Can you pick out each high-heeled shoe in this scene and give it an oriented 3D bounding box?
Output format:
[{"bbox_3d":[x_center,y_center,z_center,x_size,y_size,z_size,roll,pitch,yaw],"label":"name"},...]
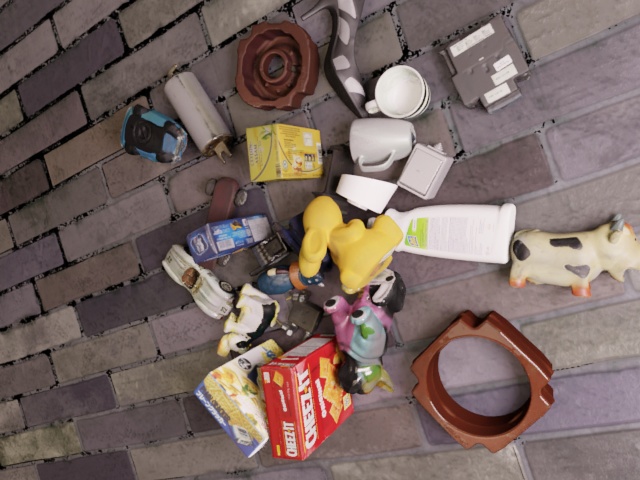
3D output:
[{"bbox_3d":[0.070,-0.353,0.977,0.145,0.086,0.248,-31,100,-3],"label":"high-heeled shoe"}]

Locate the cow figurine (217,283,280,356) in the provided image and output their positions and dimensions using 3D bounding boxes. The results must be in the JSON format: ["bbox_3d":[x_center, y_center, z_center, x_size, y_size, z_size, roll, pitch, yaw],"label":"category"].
[{"bbox_3d":[-0.153,0.183,1.136,0.098,0.068,0.167,24,110,-9],"label":"cow figurine"}]

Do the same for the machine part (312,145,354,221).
[{"bbox_3d":[0.032,-0.111,1.012,0.039,0.084,0.138,18,95,66],"label":"machine part"}]

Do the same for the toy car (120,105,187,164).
[{"bbox_3d":[-0.344,-0.224,1.163,0.162,0.103,0.109,21,104,20],"label":"toy car"}]

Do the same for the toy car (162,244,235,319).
[{"bbox_3d":[-0.268,0.091,1.189,0.202,0.056,0.073,43,112,16],"label":"toy car"}]

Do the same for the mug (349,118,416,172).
[{"bbox_3d":[0.111,-0.168,0.946,0.107,0.080,0.109,-3,51,21],"label":"mug"}]

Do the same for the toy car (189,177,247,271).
[{"bbox_3d":[-0.217,-0.035,1.151,0.089,0.053,0.202,18,100,13],"label":"toy car"}]

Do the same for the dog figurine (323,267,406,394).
[{"bbox_3d":[0.096,0.179,0.996,0.109,0.191,0.219,14,133,42],"label":"dog figurine"}]

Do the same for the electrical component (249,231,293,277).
[{"bbox_3d":[-0.100,0.025,1.090,0.119,0.075,0.048,-32,83,29],"label":"electrical component"}]

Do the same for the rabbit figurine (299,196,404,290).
[{"bbox_3d":[0.031,0.003,0.933,0.173,0.162,0.121,47,158,14],"label":"rabbit figurine"}]

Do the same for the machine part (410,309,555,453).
[{"bbox_3d":[0.276,0.237,0.920,0.201,0.087,0.201,44,113,14],"label":"machine part"}]

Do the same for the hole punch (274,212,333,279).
[{"bbox_3d":[-0.002,-0.003,1.017,0.092,0.115,0.142,-43,78,16],"label":"hole punch"}]

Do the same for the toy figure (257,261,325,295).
[{"bbox_3d":[-0.056,0.074,1.076,0.155,0.064,0.058,-15,71,31],"label":"toy figure"}]

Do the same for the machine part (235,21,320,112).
[{"bbox_3d":[-0.083,-0.335,1.047,0.180,0.056,0.179,3,96,25],"label":"machine part"}]

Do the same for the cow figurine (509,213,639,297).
[{"bbox_3d":[0.399,0.021,0.836,0.195,0.085,0.127,6,104,27],"label":"cow figurine"}]

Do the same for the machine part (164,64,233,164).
[{"bbox_3d":[-0.256,-0.263,1.130,0.079,0.079,0.243,-38,80,25],"label":"machine part"}]

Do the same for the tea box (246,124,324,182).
[{"bbox_3d":[-0.061,-0.157,0.992,0.068,0.169,0.098,-3,93,27],"label":"tea box"}]

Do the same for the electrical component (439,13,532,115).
[{"bbox_3d":[0.274,-0.276,0.874,0.115,0.058,0.134,-25,85,29],"label":"electrical component"}]

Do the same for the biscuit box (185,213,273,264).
[{"bbox_3d":[-0.171,-0.006,1.047,0.063,0.202,0.059,-23,87,28],"label":"biscuit box"}]

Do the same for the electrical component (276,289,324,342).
[{"bbox_3d":[-0.039,0.153,1.089,0.078,0.045,0.102,34,110,21],"label":"electrical component"}]
